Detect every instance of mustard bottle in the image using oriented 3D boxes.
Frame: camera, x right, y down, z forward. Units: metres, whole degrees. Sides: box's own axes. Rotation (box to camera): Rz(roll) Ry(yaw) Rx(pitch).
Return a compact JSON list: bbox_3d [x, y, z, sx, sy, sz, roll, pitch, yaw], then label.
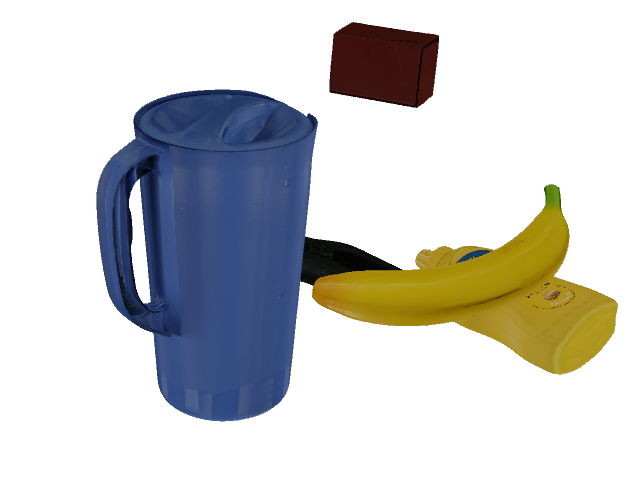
[{"bbox_3d":[0.163,0.050,0.966,0.096,0.058,0.192,-29,39,-35],"label":"mustard bottle"}]

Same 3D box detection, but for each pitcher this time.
[{"bbox_3d":[-0.082,0.016,0.817,0.149,0.243,0.145,3,26,0],"label":"pitcher"}]

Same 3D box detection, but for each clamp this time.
[{"bbox_3d":[-0.010,0.023,1.048,0.210,0.036,0.164,19,21,-3],"label":"clamp"}]

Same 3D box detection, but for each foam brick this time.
[{"bbox_3d":[0.052,-0.145,0.877,0.078,0.051,0.053,13,25,18],"label":"foam brick"}]

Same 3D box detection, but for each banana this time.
[{"bbox_3d":[0.095,0.022,0.718,0.197,0.037,0.070,-20,45,-17],"label":"banana"}]
